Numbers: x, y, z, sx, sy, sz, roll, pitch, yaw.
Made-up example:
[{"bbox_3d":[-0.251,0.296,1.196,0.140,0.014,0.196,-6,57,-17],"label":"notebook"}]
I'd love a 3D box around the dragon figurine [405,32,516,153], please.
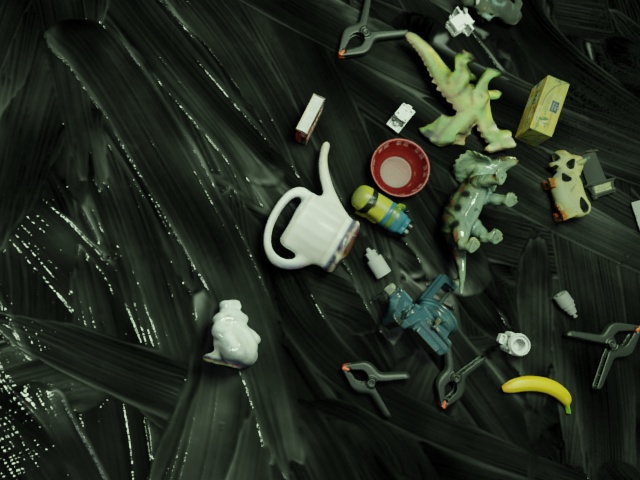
[{"bbox_3d":[0.364,-0.377,1.418,0.410,0.122,0.243,29,87,1],"label":"dragon figurine"}]

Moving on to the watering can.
[{"bbox_3d":[0.004,-0.067,1.323,0.224,0.103,0.350,31,80,-1],"label":"watering can"}]

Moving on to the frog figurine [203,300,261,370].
[{"bbox_3d":[-0.203,0.228,1.252,0.136,0.122,0.162,26,68,-34],"label":"frog figurine"}]
